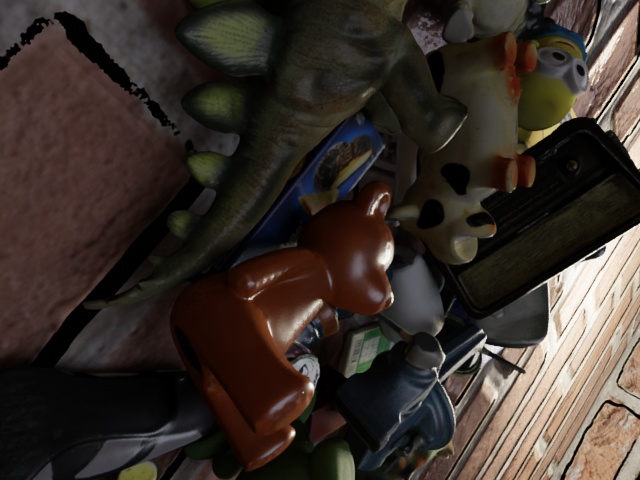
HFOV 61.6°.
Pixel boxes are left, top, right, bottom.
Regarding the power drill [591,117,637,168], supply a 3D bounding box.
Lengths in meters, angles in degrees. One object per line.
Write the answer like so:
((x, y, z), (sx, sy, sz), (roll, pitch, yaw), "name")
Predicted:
((0.290, -0.066, 0.706), (0.232, 0.086, 0.207), (7, 142, -42), "power drill")

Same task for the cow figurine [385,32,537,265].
((0.119, -0.072, 0.476), (0.085, 0.127, 0.194), (-16, 108, -45), "cow figurine")

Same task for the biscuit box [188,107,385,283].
((-0.032, -0.033, 0.458), (0.202, 0.063, 0.059), (-53, 138, -12), "biscuit box")

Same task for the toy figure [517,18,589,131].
((0.261, -0.191, 0.616), (0.180, 0.082, 0.089), (-63, 162, -49), "toy figure")

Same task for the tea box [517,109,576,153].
((0.304, -0.153, 0.759), (0.169, 0.068, 0.098), (21, 95, -50), "tea box")

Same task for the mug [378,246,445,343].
((0.113, 0.057, 0.657), (0.109, 0.081, 0.107), (-34, 127, -21), "mug")

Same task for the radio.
((0.235, -0.025, 0.607), (0.229, 0.131, 0.073), (-35, 173, 13), "radio")

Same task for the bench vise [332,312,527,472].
((0.111, 0.148, 0.583), (0.240, 0.129, 0.223), (-23, 133, -35), "bench vise")

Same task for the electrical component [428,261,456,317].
((0.173, 0.048, 0.725), (0.119, 0.075, 0.047), (-57, 142, -4), "electrical component")

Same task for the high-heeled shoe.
((-0.195, 0.152, 0.402), (0.249, 0.086, 0.145), (-13, 153, -24), "high-heeled shoe")

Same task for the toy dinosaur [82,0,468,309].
((0.008, -0.143, 0.370), (0.198, 0.105, 0.471), (27, 85, -21), "toy dinosaur")

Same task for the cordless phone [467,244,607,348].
((0.285, 0.060, 0.694), (0.088, 0.184, 0.146), (27, 58, -28), "cordless phone")

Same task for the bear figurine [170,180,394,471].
((-0.002, 0.049, 0.393), (0.196, 0.132, 0.120), (-24, 152, -31), "bear figurine")

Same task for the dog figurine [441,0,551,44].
((0.155, -0.271, 0.528), (0.190, 0.121, 0.172), (-45, 122, -65), "dog figurine")

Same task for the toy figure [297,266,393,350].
((0.012, 0.069, 0.568), (0.154, 0.058, 0.064), (-36, 96, -24), "toy figure")

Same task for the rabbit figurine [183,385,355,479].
((-0.042, 0.202, 0.529), (0.159, 0.170, 0.121), (-16, 132, 9), "rabbit figurine")

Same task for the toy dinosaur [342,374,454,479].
((0.075, 0.302, 0.724), (0.192, 0.131, 0.404), (1, 107, -50), "toy dinosaur")

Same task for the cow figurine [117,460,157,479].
((-0.195, 0.261, 0.438), (0.167, 0.068, 0.098), (-35, 165, -28), "cow figurine")
